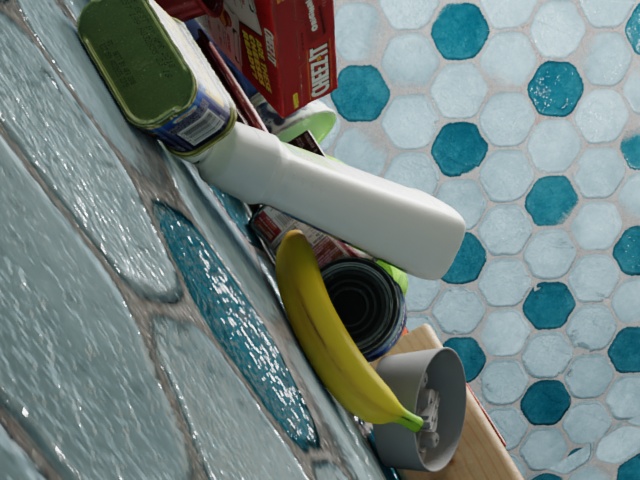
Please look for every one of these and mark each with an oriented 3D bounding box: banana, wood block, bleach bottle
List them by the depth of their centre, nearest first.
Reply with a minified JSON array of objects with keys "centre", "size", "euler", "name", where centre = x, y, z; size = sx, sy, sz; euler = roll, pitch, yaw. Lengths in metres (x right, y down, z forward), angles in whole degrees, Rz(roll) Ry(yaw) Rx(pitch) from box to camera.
[{"centre":[0.006,0.068,0.819],"size":[0.198,0.037,0.069],"euler":[59,18,25],"name":"banana"},{"centre":[-0.006,-0.039,0.835],"size":[0.250,0.068,0.103],"euler":[21,6,-34],"name":"bleach bottle"},{"centre":[0.112,0.184,0.946],"size":[0.090,0.090,0.206],"euler":[56,3,-40],"name":"wood block"}]

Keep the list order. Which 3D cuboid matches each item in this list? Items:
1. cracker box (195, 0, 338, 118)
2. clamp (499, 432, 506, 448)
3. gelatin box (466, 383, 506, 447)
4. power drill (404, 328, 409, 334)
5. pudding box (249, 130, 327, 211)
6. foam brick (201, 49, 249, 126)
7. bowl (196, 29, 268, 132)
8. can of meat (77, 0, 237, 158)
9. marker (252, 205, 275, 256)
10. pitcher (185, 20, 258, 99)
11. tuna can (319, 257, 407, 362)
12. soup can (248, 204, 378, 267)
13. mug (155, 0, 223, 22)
[{"centre":[-0.069,-0.239,0.954],"size":[0.214,0.072,0.164],"euler":[49,-20,30],"name":"cracker box"},{"centre":[0.125,0.182,1.168],"size":[0.120,0.039,0.171],"euler":[10,34,-32],"name":"clamp"},{"centre":[0.127,0.195,1.055],"size":[0.073,0.089,0.030],"euler":[57,0,4],"name":"gelatin box"},{"centre":[0.128,0.200,1.310],"size":[0.184,0.057,0.188],"euler":[55,5,-43],"name":"power drill"},{"centre":[-0.021,-0.040,1.046],"size":[0.113,0.090,0.039],"euler":[59,2,36],"name":"pudding box"},{"centre":[-0.100,-0.112,0.871],"size":[0.078,0.051,0.053],"euler":[58,3,-10],"name":"foam brick"},{"centre":[-0.090,-0.113,0.992],"size":[0.162,0.055,0.162],"euler":[58,3,-5],"name":"bowl"},{"centre":[-0.108,-0.111,0.704],"size":[0.102,0.057,0.084],"euler":[58,5,11],"name":"can of meat"},{"centre":[-0.030,0.018,0.984],"size":[0.121,0.020,0.020],"euler":[59,4,21],"name":"marker"},{"centre":[-0.135,-0.254,1.166],"size":[0.243,0.149,0.144],"euler":[56,17,24],"name":"pitcher"},{"centre":[0.027,0.057,0.877],"size":[0.086,0.086,0.033],"euler":[59,5,20],"name":"tuna can"},{"centre":[-0.006,0.001,0.945],"size":[0.102,0.068,0.068],"euler":[48,3,4],"name":"soup can"},{"centre":[-0.136,-0.210,0.846],"size":[0.117,0.081,0.093],"euler":[-28,102,-75],"name":"mug"}]
